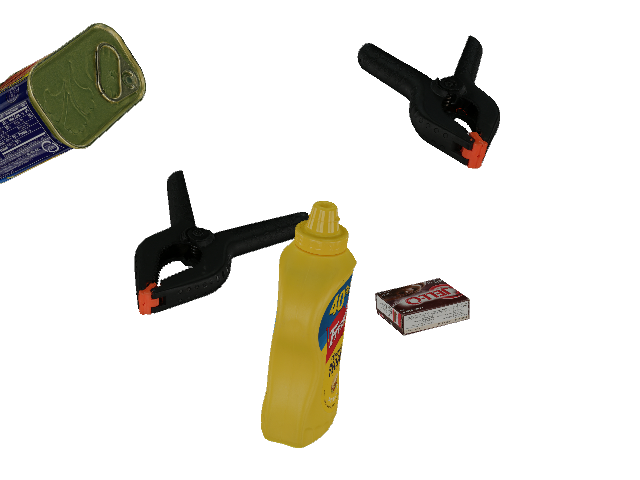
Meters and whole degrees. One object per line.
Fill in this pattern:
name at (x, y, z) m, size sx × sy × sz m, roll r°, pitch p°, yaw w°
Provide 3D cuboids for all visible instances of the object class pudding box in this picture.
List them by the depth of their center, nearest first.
pudding box at (0.149, 0.096, 1.566) m, size 0.113 × 0.039 × 0.090 m, roll -14°, pitch 22°, yaw -19°

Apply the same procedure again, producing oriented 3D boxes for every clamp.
clamp at (0.100, -0.129, 0.950) m, size 0.120 × 0.039 × 0.171 m, roll -5°, pitch 42°, yaw -4°
clamp at (-0.129, 0.001, 1.064) m, size 0.165 × 0.036 × 0.209 m, roll 23°, pitch 40°, yaw 22°

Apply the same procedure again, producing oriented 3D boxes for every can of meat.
can of meat at (-0.175, -0.087, 0.686) m, size 0.084 × 0.057 × 0.102 m, roll -20°, pitch 22°, yaw 33°

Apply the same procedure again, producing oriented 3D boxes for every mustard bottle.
mustard bottle at (-0.007, 0.060, 0.839) m, size 0.058 × 0.192 × 0.096 m, roll 13°, pitch 25°, yaw 15°
